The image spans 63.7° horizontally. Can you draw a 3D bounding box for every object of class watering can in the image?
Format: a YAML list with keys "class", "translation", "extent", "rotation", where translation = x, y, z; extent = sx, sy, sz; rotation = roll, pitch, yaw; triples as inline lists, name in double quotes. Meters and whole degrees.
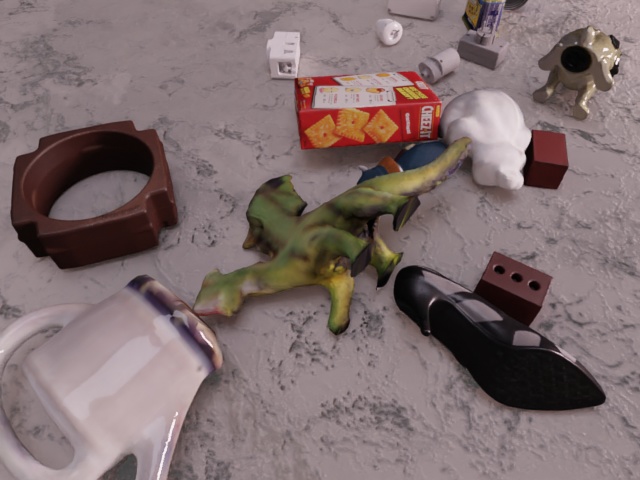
- class: "watering can"
  translation: [-0.192, 0.168, 0.521]
  extent: [0.351, 0.101, 0.228]
  rotation: [35, 59, 25]

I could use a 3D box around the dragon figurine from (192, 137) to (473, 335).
- class: "dragon figurine"
  translation: [0.002, -0.035, 0.686]
  extent: [0.245, 0.119, 0.416]
  rotation: [27, 61, 31]

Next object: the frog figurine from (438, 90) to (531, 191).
- class: "frog figurine"
  translation: [0.254, -0.152, 0.780]
  extent: [0.137, 0.120, 0.163]
  rotation: [12, 37, -15]
